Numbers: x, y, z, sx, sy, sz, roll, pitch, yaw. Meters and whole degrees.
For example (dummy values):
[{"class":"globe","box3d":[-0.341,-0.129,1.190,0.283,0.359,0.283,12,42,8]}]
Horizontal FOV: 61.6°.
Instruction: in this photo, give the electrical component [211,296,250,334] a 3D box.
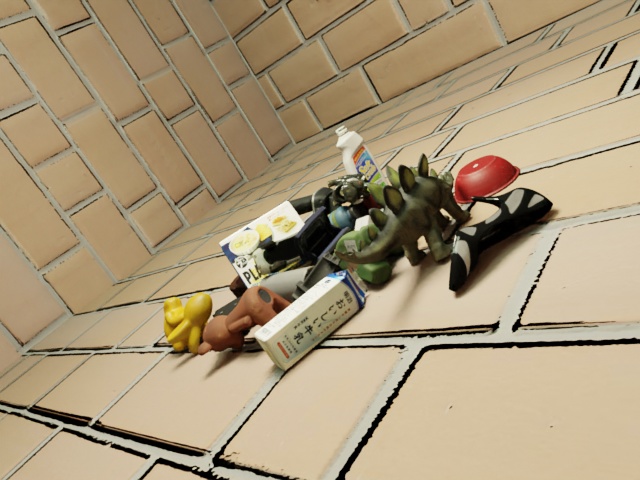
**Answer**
[{"class":"electrical component","box3d":[-0.208,0.193,1.308,0.115,0.058,0.134,-34,16,0]}]

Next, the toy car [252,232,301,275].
[{"class":"toy car","box3d":[-0.069,0.022,1.324,0.202,0.073,0.056,-22,-13,-25]}]

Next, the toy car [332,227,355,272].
[{"class":"toy car","box3d":[0.054,0.033,1.305,0.089,0.053,0.202,-45,1,45]}]

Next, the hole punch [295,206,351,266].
[{"class":"hole punch","box3d":[-0.003,-0.004,1.258,0.142,0.092,0.115,-51,1,-22]}]

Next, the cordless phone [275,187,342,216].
[{"class":"cordless phone","box3d":[-0.030,-0.060,1.514,0.184,0.146,0.089,-16,27,-16]}]

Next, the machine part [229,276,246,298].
[{"class":"machine part","box3d":[-0.167,0.102,1.503,0.179,0.056,0.179,-30,16,10]}]

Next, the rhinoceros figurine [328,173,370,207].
[{"class":"rhinoceros figurine","box3d":[0.082,-0.130,1.396,0.112,0.073,0.190,-8,11,15]}]

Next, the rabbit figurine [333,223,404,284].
[{"class":"rabbit figurine","box3d":[0.124,0.022,1.160,0.170,0.121,0.159,-21,0,-33]}]

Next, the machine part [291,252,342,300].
[{"class":"machine part","box3d":[-0.005,0.088,1.131,0.039,0.084,0.138,6,-58,-56]}]

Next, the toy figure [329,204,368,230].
[{"class":"toy figure","box3d":[0.043,-0.039,1.429,0.082,0.089,0.180,-14,-20,-48]}]

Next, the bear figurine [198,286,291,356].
[{"class":"bear figurine","box3d":[-0.166,0.193,1.174,0.196,0.132,0.120,-46,12,21]}]

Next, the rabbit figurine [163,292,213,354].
[{"class":"rabbit figurine","box3d":[-0.332,0.199,1.355,0.173,0.122,0.162,-42,27,39]}]

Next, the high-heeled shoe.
[{"class":"high-heeled shoe","box3d":[0.316,0.002,0.941,0.145,0.086,0.249,12,57,22]}]

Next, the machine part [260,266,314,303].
[{"class":"machine part","box3d":[-0.064,0.109,1.252,0.243,0.079,0.079,-14,24,45]}]

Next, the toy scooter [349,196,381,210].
[{"class":"toy scooter","box3d":[0.159,-0.102,1.466,0.184,0.075,0.135,-31,-1,33]}]

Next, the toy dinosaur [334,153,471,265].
[{"class":"toy dinosaur","box3d":[0.176,-0.049,1.060,0.105,0.198,0.471,-24,15,41]}]
